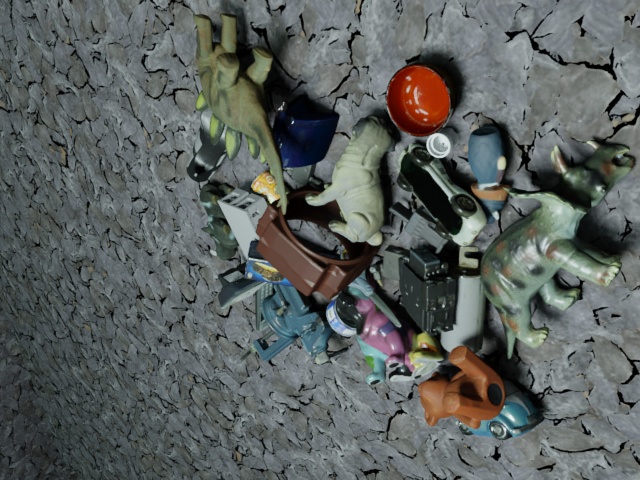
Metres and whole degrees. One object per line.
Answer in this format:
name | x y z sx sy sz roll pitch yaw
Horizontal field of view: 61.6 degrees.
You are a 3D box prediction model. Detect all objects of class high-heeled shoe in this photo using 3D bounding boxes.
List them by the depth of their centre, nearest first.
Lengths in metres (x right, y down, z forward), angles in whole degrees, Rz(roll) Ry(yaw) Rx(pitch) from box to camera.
high-heeled shoe | -0.227 -0.234 1.178 0.086 0.145 0.248 27 104 -12

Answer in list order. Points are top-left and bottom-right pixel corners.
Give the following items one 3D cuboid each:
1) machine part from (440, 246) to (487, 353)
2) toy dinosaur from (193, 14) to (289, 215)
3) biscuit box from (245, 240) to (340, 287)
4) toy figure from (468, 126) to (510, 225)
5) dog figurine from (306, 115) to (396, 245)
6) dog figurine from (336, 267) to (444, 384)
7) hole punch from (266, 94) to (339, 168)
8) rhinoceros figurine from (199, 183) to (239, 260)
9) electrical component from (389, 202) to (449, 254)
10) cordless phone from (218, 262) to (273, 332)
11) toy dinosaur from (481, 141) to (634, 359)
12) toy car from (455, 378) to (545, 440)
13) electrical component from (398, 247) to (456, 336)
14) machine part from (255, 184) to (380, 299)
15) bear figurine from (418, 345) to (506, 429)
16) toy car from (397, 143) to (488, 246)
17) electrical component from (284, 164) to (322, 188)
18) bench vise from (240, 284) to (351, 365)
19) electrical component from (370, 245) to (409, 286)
machine part | 0.257 0.118 0.961 0.079 0.079 0.242 14 123 33
toy dinosaur | -0.148 -0.254 0.967 0.472 0.105 0.198 61 150 34
biscuit box | -0.052 0.058 1.115 0.203 0.063 0.059 11 127 -7
toy figure | 0.266 -0.098 0.843 0.058 0.064 0.154 -13 117 2
dog figurine | 0.091 -0.102 0.947 0.172 0.121 0.190 39 126 -3
dog figurine | 0.132 0.166 1.080 0.108 0.191 0.219 -57 41 46
hole punch | -0.035 -0.193 0.996 0.092 0.116 0.142 33 132 9
rhinoceros figurine | -0.237 -0.041 1.269 0.112 0.073 0.190 4 117 36
electrical component | 0.183 -0.038 0.935 0.119 0.075 0.047 42 134 16
cordless phone | -0.168 0.152 1.273 0.089 0.146 0.184 24 125 37
toy dinosaur | 0.323 0.036 0.830 0.192 0.131 0.404 42 135 18
toy car | 0.327 0.309 1.010 0.162 0.109 0.103 -20 78 55
electrical component | 0.185 0.082 0.940 0.115 0.058 0.134 -132 33 -60
machine part | -0.002 -0.003 1.012 0.201 0.201 0.087 41 131 14
bear figurine | 0.232 0.271 0.974 0.132 0.120 0.196 29 154 -22
toy car | 0.195 -0.078 0.888 0.202 0.056 0.073 57 145 29
electrical component | -0.032 -0.145 1.080 0.094 0.021 0.063 33 131 20
bench vise | -0.072 0.212 1.236 0.240 0.129 0.223 -41 78 27
electrical component | 0.149 0.057 1.035 0.102 0.045 0.078 22 128 28
